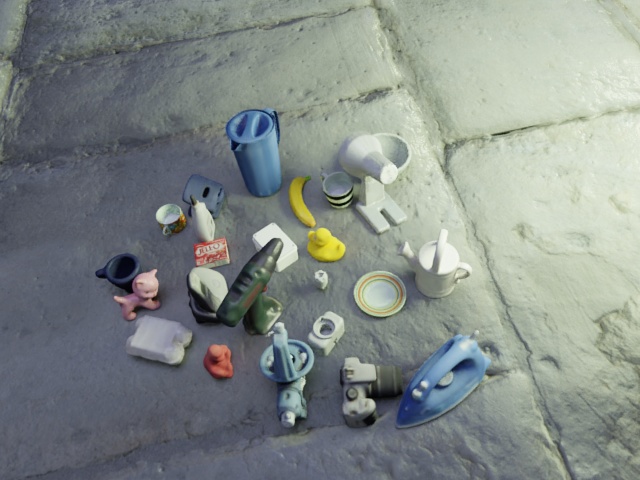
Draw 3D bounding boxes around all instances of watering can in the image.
[{"bbox_3d":[0.277,0.051,1.386,0.172,0.194,0.101,-4,54,3],"label":"watering can"}]

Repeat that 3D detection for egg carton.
[{"bbox_3d":[-0.390,0.244,1.390,0.150,0.069,0.107,9,56,12],"label":"egg carton"}]

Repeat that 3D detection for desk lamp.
[{"bbox_3d":[0.146,-0.163,1.543,0.118,0.214,0.202,-28,56,-14],"label":"desk lamp"}]

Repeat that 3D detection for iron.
[{"bbox_3d":[0.258,0.299,1.240,0.259,0.142,0.118,-38,59,-20],"label":"iron"}]

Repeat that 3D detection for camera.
[{"bbox_3d":[0.114,0.326,1.261,0.136,0.101,0.143,-4,54,3],"label":"camera"}]

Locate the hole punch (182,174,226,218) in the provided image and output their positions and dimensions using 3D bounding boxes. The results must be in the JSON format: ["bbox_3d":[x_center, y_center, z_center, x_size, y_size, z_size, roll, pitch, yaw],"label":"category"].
[{"bbox_3d":[-0.330,-0.128,1.640,0.101,0.091,0.108,5,55,10],"label":"hole punch"}]

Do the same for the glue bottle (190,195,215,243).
[{"bbox_3d":[-0.322,-0.064,1.542,0.037,0.173,0.078,-2,54,5],"label":"glue bottle"}]

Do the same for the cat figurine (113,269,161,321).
[{"bbox_3d":[-0.458,0.132,1.448,0.128,0.118,0.067,-26,56,-13],"label":"cat figurine"}]

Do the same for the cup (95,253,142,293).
[{"bbox_3d":[-0.513,0.098,1.491,0.117,0.095,0.091,-10,54,-1],"label":"cup"}]

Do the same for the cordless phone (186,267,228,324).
[{"bbox_3d":[-0.286,0.111,1.404,0.094,0.185,0.147,-15,54,-5],"label":"cordless phone"}]

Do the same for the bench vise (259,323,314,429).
[{"bbox_3d":[-0.062,0.284,1.234,0.121,0.220,0.207,-20,55,-8],"label":"bench vise"}]

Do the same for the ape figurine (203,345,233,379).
[{"bbox_3d":[-0.240,0.277,1.337,0.076,0.092,0.078,17,58,17],"label":"ape figurine"}]

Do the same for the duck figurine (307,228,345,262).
[{"bbox_3d":[0.014,0.005,1.513,0.104,0.086,0.077,15,57,16],"label":"duck figurine"}]

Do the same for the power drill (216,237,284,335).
[{"bbox_3d":[-0.150,0.128,1.364,0.075,0.209,0.230,25,60,22],"label":"power drill"}]

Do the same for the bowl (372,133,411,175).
[{"bbox_3d":[0.183,-0.231,1.675,0.167,0.075,0.167,-3,54,4],"label":"bowl"}]
